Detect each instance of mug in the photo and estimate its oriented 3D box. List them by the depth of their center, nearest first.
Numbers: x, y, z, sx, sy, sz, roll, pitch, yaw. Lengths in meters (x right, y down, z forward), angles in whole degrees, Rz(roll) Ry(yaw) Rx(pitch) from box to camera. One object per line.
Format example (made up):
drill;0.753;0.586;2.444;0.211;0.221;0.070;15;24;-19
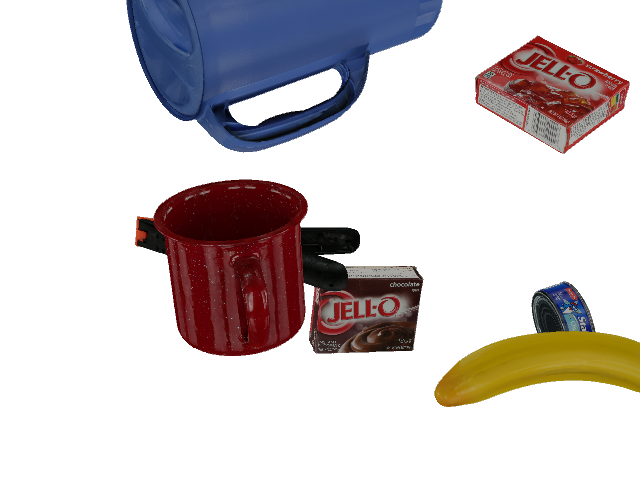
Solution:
mug;-0.048;0.022;0.647;0.093;0.081;0.117;-11;27;-14

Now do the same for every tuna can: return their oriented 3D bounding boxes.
tuna can;0.263;0.090;1.162;0.033;0.086;0.086;-17;3;-10

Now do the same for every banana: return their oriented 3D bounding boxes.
banana;0.179;0.096;0.792;0.197;0.037;0.069;2;32;-6

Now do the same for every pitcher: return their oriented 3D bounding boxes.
pitcher;-0.020;-0.180;0.861;0.242;0.149;0.145;-20;37;-26

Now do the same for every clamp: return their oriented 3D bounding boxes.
clamp;-0.064;0.007;0.960;0.210;0.036;0.164;6;12;-2

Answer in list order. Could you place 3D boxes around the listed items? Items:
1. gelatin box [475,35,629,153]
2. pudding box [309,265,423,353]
gelatin box;0.172;-0.112;0.802;0.073;0.030;0.089;-34;53;-26
pudding box;0.048;0.073;1.142;0.113;0.090;0.039;-1;27;-13
